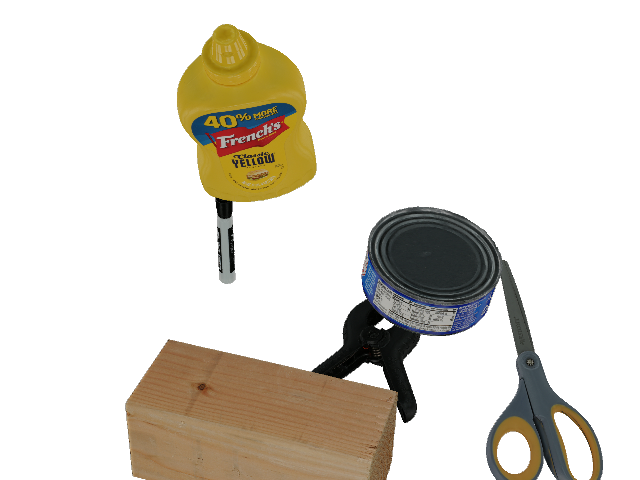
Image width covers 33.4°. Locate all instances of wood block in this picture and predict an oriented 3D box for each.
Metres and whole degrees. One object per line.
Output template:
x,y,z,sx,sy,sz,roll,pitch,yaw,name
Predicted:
-0.047,0.162,0.894,0.206,0.090,0.090,12,36,14,wood block

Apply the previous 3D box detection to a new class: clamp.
0.062,0.112,1.062,0.120,0.039,0.171,18,50,21,clamp

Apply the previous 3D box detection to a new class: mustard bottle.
-0.057,-0.099,0.810,0.096,0.058,0.191,-8,-27,1,mustard bottle

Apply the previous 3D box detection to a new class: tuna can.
0.070,0.019,0.677,0.086,0.034,0.086,5,43,-5,tuna can

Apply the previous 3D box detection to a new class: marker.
-0.104,-0.003,1.171,0.020,0.121,0.020,1,40,-1,marker

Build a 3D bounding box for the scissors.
0.151,0.111,0.846,0.096,0.202,0.016,-18,-28,-14,scissors
